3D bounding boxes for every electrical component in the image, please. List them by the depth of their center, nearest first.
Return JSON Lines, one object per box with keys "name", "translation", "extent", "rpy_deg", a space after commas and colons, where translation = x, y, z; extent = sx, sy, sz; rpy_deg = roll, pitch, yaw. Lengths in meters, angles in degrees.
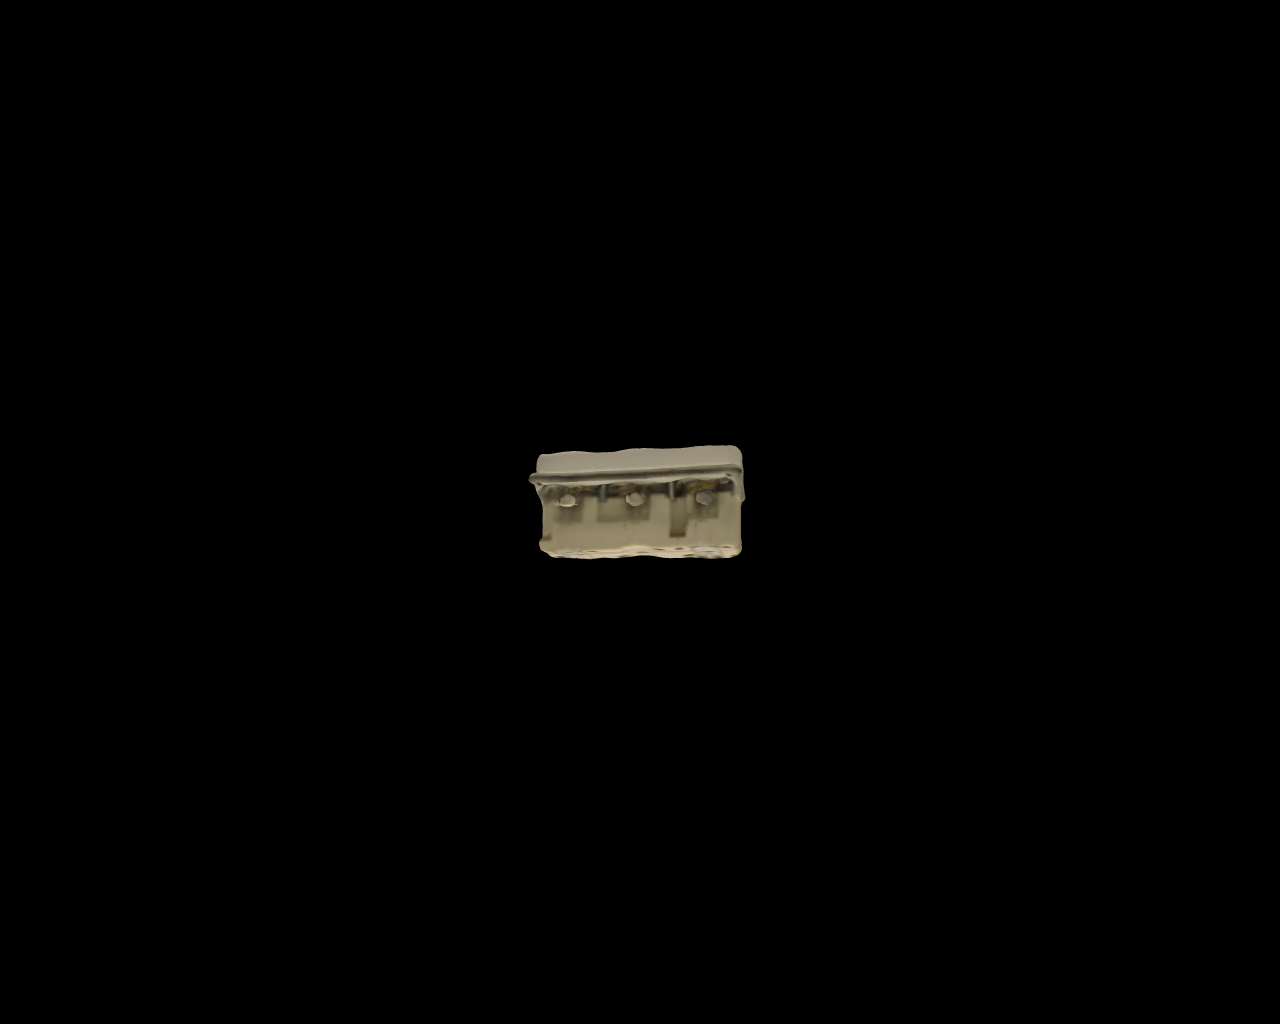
{"name": "electrical component", "translation": [0.001, -0.003, 0.650], "extent": [0.121, 0.063, 0.078], "rpy_deg": [-1, -11, 7]}
